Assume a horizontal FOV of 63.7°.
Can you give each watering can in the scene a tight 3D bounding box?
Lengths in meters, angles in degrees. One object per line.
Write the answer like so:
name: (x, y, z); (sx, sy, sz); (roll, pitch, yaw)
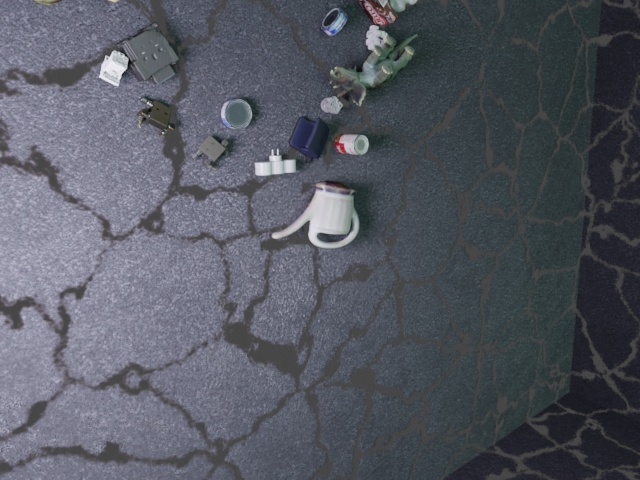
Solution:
watering can: (0.005, -0.085, 1.691); (0.347, 0.104, 0.224); (5, 95, -39)

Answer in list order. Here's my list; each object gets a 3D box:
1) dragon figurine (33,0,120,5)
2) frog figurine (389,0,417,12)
dragon figurine: (-0.599, -0.643, 1.121); (0.409, 0.123, 0.241); (8, 102, -30)
frog figurine: (0.280, -0.853, 1.781); (0.137, 0.125, 0.157); (9, 131, -47)
